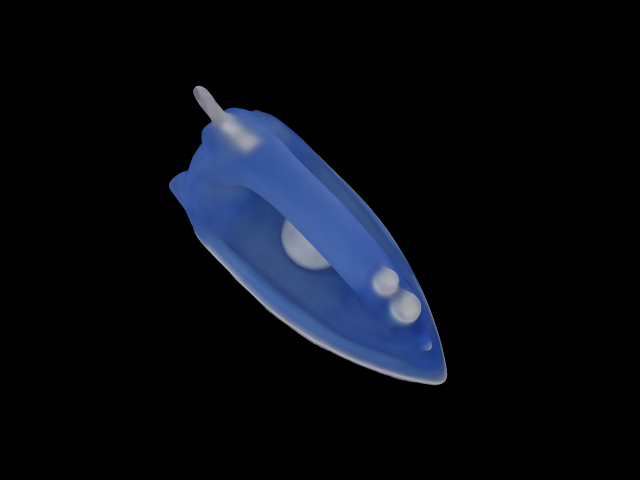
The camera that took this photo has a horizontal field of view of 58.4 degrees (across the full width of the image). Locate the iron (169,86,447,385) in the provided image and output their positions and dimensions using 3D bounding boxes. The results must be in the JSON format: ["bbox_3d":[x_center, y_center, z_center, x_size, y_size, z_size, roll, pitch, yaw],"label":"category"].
[{"bbox_3d":[0.004,0.001,0.400,0.258,0.141,0.119,43,78,11],"label":"iron"}]
